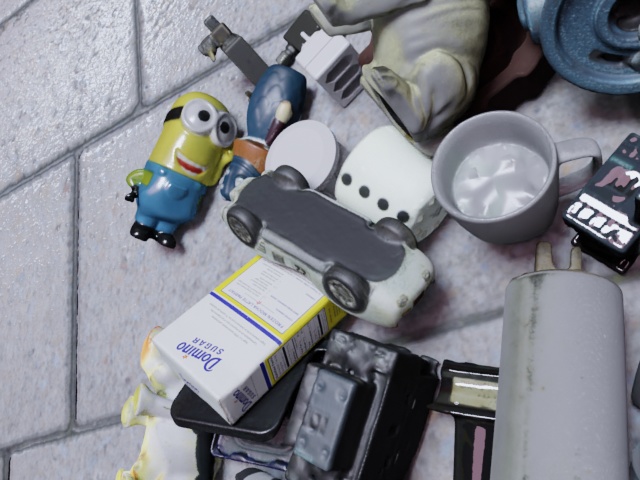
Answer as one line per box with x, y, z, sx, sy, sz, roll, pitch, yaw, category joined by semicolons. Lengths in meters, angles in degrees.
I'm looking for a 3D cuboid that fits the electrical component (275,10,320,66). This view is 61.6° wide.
-0.008;-0.224;0.601;0.094;0.021;0.063;-46;58;10;electrical component

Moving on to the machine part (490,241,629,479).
0.152;0.108;0.339;0.079;0.079;0.243;-4;57;30;machine part

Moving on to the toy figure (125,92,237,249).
-0.163;-0.084;0.615;0.089;0.082;0.180;26;91;32;toy figure

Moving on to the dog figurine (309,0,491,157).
0.108;-0.179;0.399;0.190;0.172;0.121;-36;24;8;dog figurine

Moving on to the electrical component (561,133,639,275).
0.202;-0.026;0.353;0.048;0.119;0.075;42;100;33;electrical component

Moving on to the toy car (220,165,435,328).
-0.001;-0.001;0.448;0.202;0.056;0.073;30;63;32;toy car

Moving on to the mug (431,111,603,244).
0.148;-0.041;0.398;0.110;0.107;0.081;-21;66;20;mug

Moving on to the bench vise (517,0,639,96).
0.234;-0.139;0.318;0.224;0.128;0.240;-1;52;23;bench vise

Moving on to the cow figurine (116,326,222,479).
-0.137;0.169;0.517;0.068;0.098;0.167;-38;44;55;cow figurine

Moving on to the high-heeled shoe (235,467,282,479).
0.023;0.217;0.404;0.249;0.145;0.086;-159;59;-67;high-heeled shoe

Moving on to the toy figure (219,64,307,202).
-0.061;-0.109;0.574;0.058;0.064;0.154;22;92;-3;toy figure

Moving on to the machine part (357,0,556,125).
0.124;-0.175;0.486;0.179;0.056;0.179;-9;71;28;machine part

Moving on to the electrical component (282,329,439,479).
0.032;0.130;0.396;0.058;0.134;0.115;12;83;34;electrical component

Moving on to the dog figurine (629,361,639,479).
0.211;0.092;0.250;0.109;0.219;0.191;7;79;29;dog figurine

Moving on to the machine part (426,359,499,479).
0.120;0.159;0.393;0.084;0.039;0.139;-1;72;22;machine part

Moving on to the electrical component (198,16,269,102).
-0.092;-0.198;0.603;0.045;0.102;0.078;-44;35;4;electrical component

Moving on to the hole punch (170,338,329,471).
-0.051;0.140;0.481;0.142;0.092;0.116;-2;41;29;hole punch
